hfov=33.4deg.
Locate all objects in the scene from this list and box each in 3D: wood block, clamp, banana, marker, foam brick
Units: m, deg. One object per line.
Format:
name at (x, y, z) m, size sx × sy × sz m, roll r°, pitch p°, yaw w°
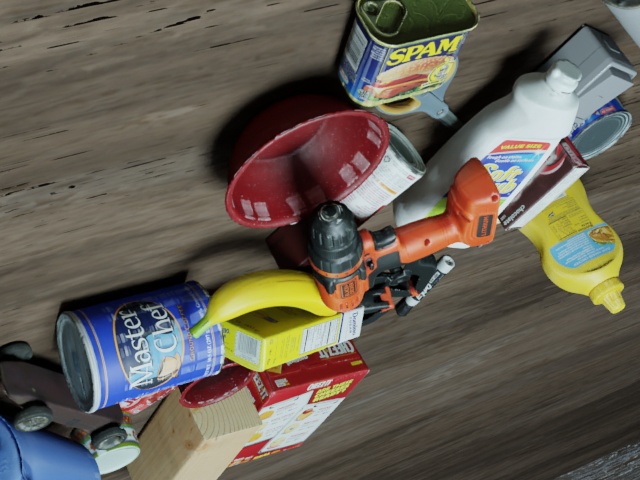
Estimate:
wood block at (-0.171, 0.265, 1.397) m, size 0.090 × 0.090 × 0.206 m, roll -7°, pitch 147°, yaw -38°
clamp at (0.013, 0.101, 1.317) m, size 0.171 × 0.039 × 0.120 m, roll -16°, pitch 165°, yaw 12°
banana at (-0.043, 0.058, 1.083) m, size 0.197 × 0.037 × 0.070 m, roll -3°, pitch 145°, yaw -43°
marker at (0.137, 0.064, 1.421) m, size 0.020 × 0.020 × 0.121 m, roll -5°, pitch 146°, yaw -41°
foam brick at (-0.007, 0.001, 1.120) m, size 0.078 × 0.053 × 0.051 m, roll -39°, pitch 153°, yaw 24°
clamp at (0.097, 0.028, 1.286) m, size 0.165 × 0.036 × 0.209 m, roll -27°, pitch 157°, yaw 16°

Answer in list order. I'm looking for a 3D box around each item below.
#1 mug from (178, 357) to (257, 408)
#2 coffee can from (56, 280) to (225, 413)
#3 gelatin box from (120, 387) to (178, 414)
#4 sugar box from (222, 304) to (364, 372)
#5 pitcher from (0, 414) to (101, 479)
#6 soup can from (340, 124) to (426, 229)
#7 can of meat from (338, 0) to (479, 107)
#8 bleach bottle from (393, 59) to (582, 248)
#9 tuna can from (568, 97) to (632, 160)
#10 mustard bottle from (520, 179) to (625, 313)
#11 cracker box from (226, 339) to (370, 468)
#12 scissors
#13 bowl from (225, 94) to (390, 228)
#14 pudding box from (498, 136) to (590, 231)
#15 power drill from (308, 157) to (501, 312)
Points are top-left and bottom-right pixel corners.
mug at (-0.130, 0.136, 1.209) m, size 0.093 × 0.081 × 0.117 m, roll -21°, pitch 153°, yaw -16°
coffee can at (-0.181, 0.106, 1.076) m, size 0.140 × 0.103 × 0.103 m, roll -14°, pitch 151°, yaw -29°
gelatin box at (-0.204, 0.167, 1.250) m, size 0.089 × 0.030 × 0.073 m, roll -32°, pitch 154°, yaw 6°
sugar box at (-0.039, 0.091, 1.172) m, size 0.175 × 0.093 × 0.048 m, roll -17°, pitch 121°, yaw -50°
pitcher at (-0.337, 0.252, 1.142) m, size 0.145 × 0.149 × 0.242 m, roll -29°, pitch 161°, yaw 2°
soup can at (0.044, -0.059, 1.040) m, size 0.102 × 0.068 × 0.068 m, roll -40°, pitch 153°, yaw 20°
can of meat at (0.070, -0.163, 0.891) m, size 0.102 × 0.057 × 0.084 m, roll -17°, pitch 155°, yaw -23°
bleach bottle at (0.174, -0.090, 1.080) m, size 0.102 × 0.068 × 0.251 m, roll 14°, pitch 140°, yaw -19°
tuna can at (0.312, -0.129, 1.224) m, size 0.086 × 0.034 × 0.086 m, roll -23°, pitch 154°, yaw -12°
mustard bottle at (0.306, 0.005, 1.282) m, size 0.096 × 0.192 × 0.058 m, roll -24°, pitch 154°, yaw -10°
cracker box at (-0.057, 0.221, 1.455) m, size 0.163 × 0.072 × 0.214 m, roll -8°, pitch 147°, yaw -39°
scissors at (0.123, -0.142, 1.030) m, size 0.096 × 0.016 × 0.201 m, roll -43°, pitch 151°, yaw 29°
bowl at (-0.021, -0.080, 0.952) m, size 0.162 × 0.055 × 0.162 m, roll -23°, pitch 154°, yaw -12°
pudding box at (0.225, -0.079, 1.164) m, size 0.039 × 0.090 × 0.114 m, roll -3°, pitch 145°, yaw -44°
power drill at (0.076, -0.011, 1.017) m, size 0.187 × 0.057 × 0.184 m, roll -22°, pitch 155°, yaw -7°
